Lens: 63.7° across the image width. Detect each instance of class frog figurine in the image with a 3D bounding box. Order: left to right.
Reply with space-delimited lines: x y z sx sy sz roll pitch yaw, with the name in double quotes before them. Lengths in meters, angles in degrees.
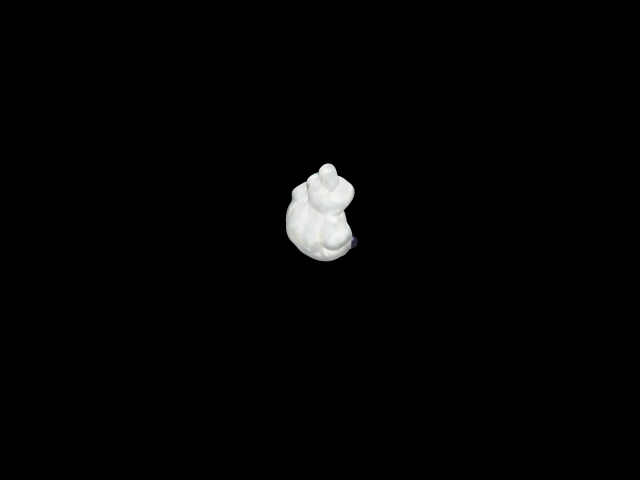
"frog figurine" 0.003 -0.043 0.850 0.123 0.139 0.156 -22 -23 -10
